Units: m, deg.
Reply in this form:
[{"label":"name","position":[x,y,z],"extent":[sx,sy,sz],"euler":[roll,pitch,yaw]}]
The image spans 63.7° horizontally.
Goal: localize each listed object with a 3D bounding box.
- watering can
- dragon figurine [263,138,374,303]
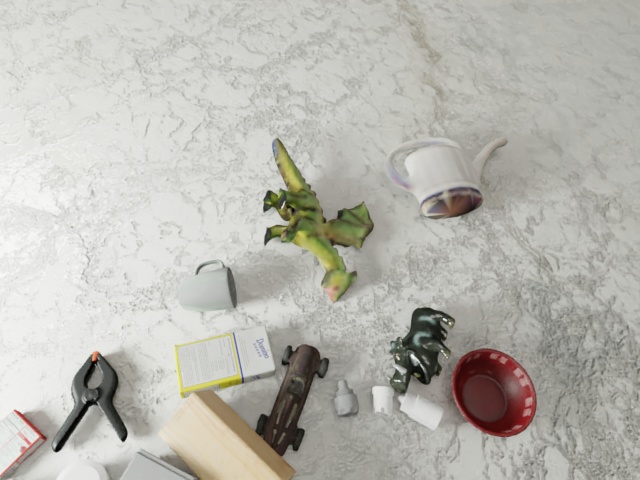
[{"label":"watering can","position":[0.331,-0.164,1.247],"extent":[0.348,0.102,0.229],"euler":[-7,59,-11]},{"label":"dragon figurine","position":[0.004,-0.059,1.164],"extent":[0.242,0.120,0.419],"euler":[11,56,-20]}]
